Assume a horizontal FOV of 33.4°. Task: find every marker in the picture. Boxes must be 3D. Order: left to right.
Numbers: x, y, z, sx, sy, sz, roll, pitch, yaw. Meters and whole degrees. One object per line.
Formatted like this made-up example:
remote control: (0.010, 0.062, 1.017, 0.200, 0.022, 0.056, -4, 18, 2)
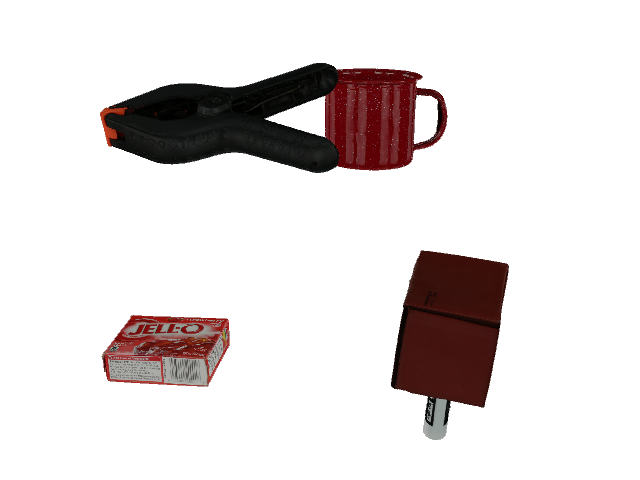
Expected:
marker: (0.094, 0.107, 0.827, 0.020, 0.121, 0.020, 2, 37, -2)

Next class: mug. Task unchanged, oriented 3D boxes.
mug: (0.057, -0.111, 0.975, 0.117, 0.081, 0.093, 0, 16, -1)

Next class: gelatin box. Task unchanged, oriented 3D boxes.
gelatin box: (-0.127, 0.090, 0.890, 0.089, 0.030, 0.073, 2, 22, 10)

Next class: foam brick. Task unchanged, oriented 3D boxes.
foam brick: (0.072, 0.046, 0.588, 0.053, 0.051, 0.078, 10, 24, 10)

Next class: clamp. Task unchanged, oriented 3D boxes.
clamp: (-0.064, -0.090, 0.750, 0.171, 0.039, 0.120, 5, 33, 8)
